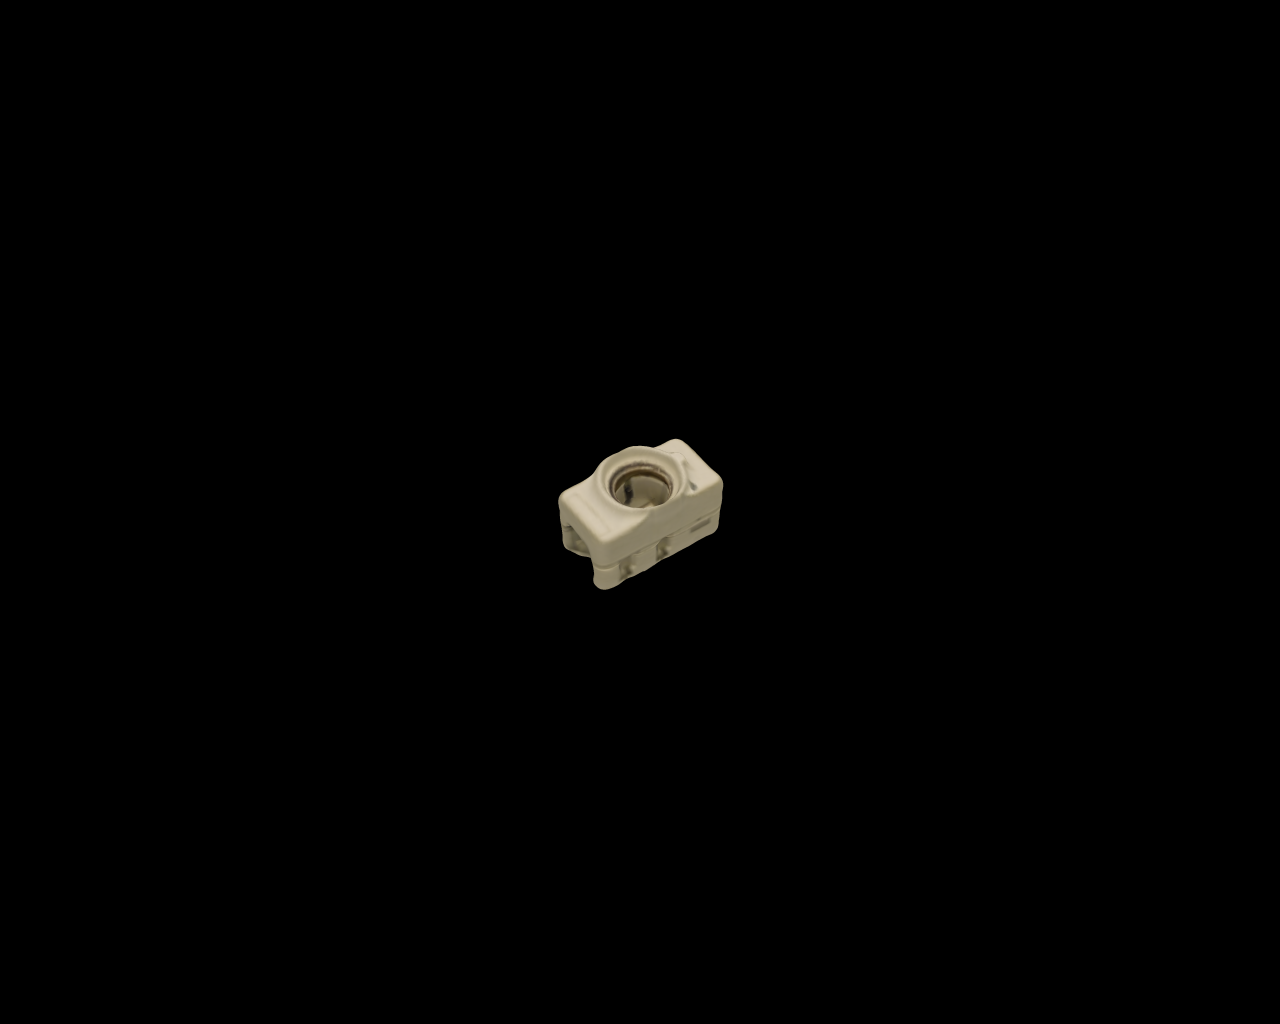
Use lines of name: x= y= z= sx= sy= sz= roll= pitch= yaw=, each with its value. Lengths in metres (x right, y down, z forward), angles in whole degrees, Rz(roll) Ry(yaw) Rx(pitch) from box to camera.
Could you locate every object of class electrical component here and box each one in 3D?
electrical component: x=0.001 y=-0.003 z=0.650 sx=0.090 sy=0.055 sz=0.050 roll=-27 pitch=53 yaw=-22
